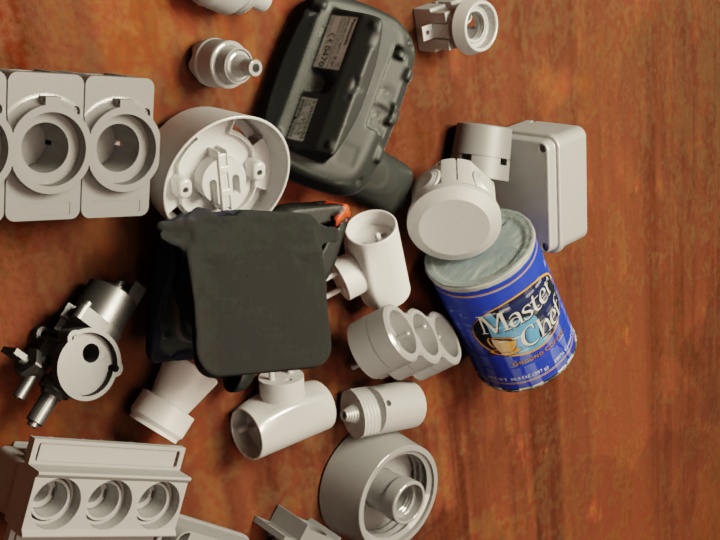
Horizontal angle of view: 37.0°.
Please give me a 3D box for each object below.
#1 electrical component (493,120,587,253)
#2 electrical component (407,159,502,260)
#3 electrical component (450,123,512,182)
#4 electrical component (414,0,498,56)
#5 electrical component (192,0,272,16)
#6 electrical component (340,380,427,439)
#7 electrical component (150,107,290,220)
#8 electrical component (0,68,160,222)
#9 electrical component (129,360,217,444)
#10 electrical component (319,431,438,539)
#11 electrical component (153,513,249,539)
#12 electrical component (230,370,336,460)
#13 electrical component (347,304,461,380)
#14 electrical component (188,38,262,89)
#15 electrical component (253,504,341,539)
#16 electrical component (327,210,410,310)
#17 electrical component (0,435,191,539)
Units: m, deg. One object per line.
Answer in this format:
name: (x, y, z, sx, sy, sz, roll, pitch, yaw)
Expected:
electrical component: (0.165, -0.078, 1.009, 0.057, 0.078, 0.113, -24, 117, -40)
electrical component: (0.081, -0.052, 0.930, 0.051, 0.080, 0.080, -86, 153, -49)
electrical component: (0.109, -0.106, 0.965, 0.055, 0.055, 0.047, 3, 97, -44)
electrical component: (0.082, -0.207, 0.909, 0.066, 0.055, 0.048, -27, 119, -35)
electrical component: (-0.090, -0.200, 0.757, 0.062, 0.043, 0.043, 13, 93, -46)
electrical component: (0.015, 0.123, 0.950, 0.081, 0.043, 0.043, -3, 104, -43)
electrical component: (-0.102, -0.068, 0.765, 0.099, 0.064, 0.099, -15, 117, -30)
electrical component: (-0.206, -0.079, 0.669, 0.150, 0.062, 0.089, -6, 106, -42)
electrical component: (-0.139, 0.094, 0.795, 0.045, 0.045, 0.055, 43, 72, -42)
electrical component: (0.024, 0.199, 0.967, 0.108, 0.060, 0.108, -15, 112, -40)
electrical component: (-0.131, 0.236, 0.835, 0.113, 0.057, 0.078, 32, 79, -44)
electrical component: (-0.063, 0.104, 0.871, 0.077, 0.043, 0.079, -17, 113, -39)
electrical component: (0.027, 0.071, 0.933, 0.138, 0.074, 0.052, 12, 54, -60)
electrical component: (-0.092, -0.145, 0.758, 0.035, 0.061, 0.035, -15, 112, -40)
electrical component: (-0.058, 0.242, 0.918, 0.081, 0.042, 0.063, 34, 82, -43)
electrical component: (0.000, 0.000, 0.897, 0.079, 0.043, 0.077, -27, 135, -14)
electrical component: (-0.190, 0.154, 0.751, 0.121, 0.063, 0.078, 14, 92, -45)
